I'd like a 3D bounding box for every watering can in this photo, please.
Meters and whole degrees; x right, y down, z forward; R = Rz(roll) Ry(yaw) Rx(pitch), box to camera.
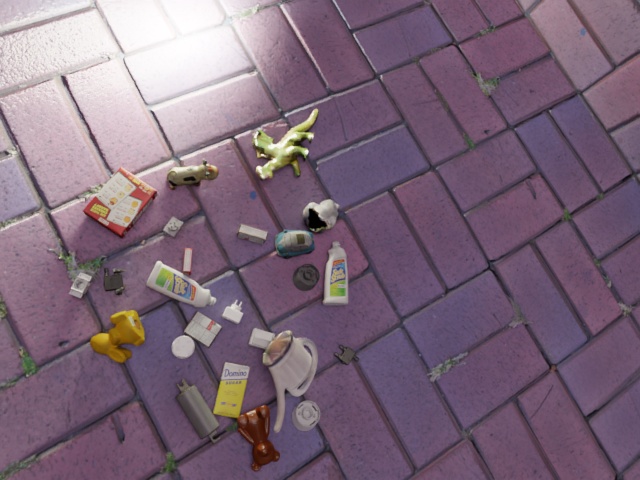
[{"bbox_3d":[-0.120,0.477,1.831,0.221,0.103,0.355,53,46,-20],"label":"watering can"}]

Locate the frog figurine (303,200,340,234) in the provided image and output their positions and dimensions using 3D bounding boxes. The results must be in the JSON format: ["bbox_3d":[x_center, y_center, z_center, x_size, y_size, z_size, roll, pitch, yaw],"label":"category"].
[{"bbox_3d":[0.006,-0.106,2.097,0.137,0.120,0.163,29,34,3],"label":"frog figurine"}]

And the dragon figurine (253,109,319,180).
[{"bbox_3d":[-0.157,-0.406,2.136,0.243,0.120,0.419,14,62,-2],"label":"dragon figurine"}]
